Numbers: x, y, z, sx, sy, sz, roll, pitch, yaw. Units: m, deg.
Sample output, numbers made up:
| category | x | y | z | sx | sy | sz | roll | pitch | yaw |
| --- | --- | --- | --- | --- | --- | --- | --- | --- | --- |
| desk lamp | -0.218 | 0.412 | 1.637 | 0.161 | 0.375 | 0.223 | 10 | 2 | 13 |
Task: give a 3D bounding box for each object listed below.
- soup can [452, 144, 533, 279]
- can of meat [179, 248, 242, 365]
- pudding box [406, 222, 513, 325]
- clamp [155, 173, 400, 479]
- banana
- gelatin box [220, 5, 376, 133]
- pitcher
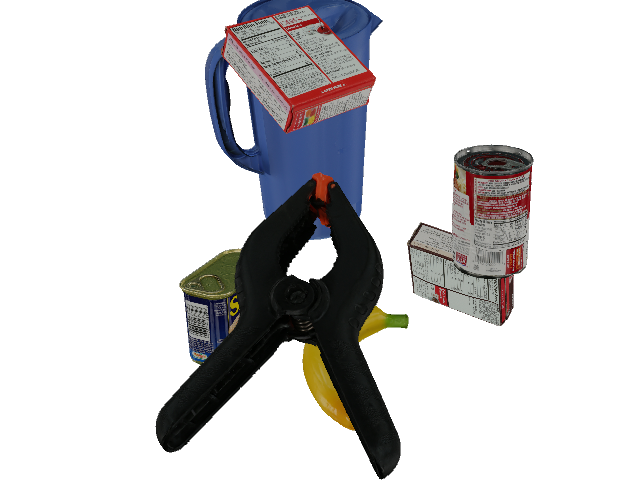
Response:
| category | x | y | z | sx | sy | sz | roll | pitch | yaw |
| --- | --- | --- | --- | --- | --- | --- | --- | --- | --- |
| soup can | 0.151 | -0.025 | 0.939 | 0.068 | 0.102 | 0.068 | -2 | 24 | 1 |
| can of meat | -0.090 | 0.067 | 1.052 | 0.058 | 0.084 | 0.101 | 11 | 27 | 26 |
| pudding box | 0.152 | 0.037 | 1.155 | 0.114 | 0.039 | 0.090 | 19 | -36 | 24 |
| clamp | -0.001 | 0.044 | 0.551 | 0.120 | 0.171 | 0.039 | 16 | -28 | 9 |
| banana | 0.021 | 0.086 | 0.837 | 0.070 | 0.037 | 0.197 | 7 | 22 | 13 |
| gelatin box | -0.017 | -0.123 | 0.754 | 0.073 | 0.089 | 0.030 | -23 | -30 | -30 |
| pitcher | -0.022 | -0.122 | 1.105 | 0.149 | 0.243 | 0.144 | 9 | 36 | 16 |
